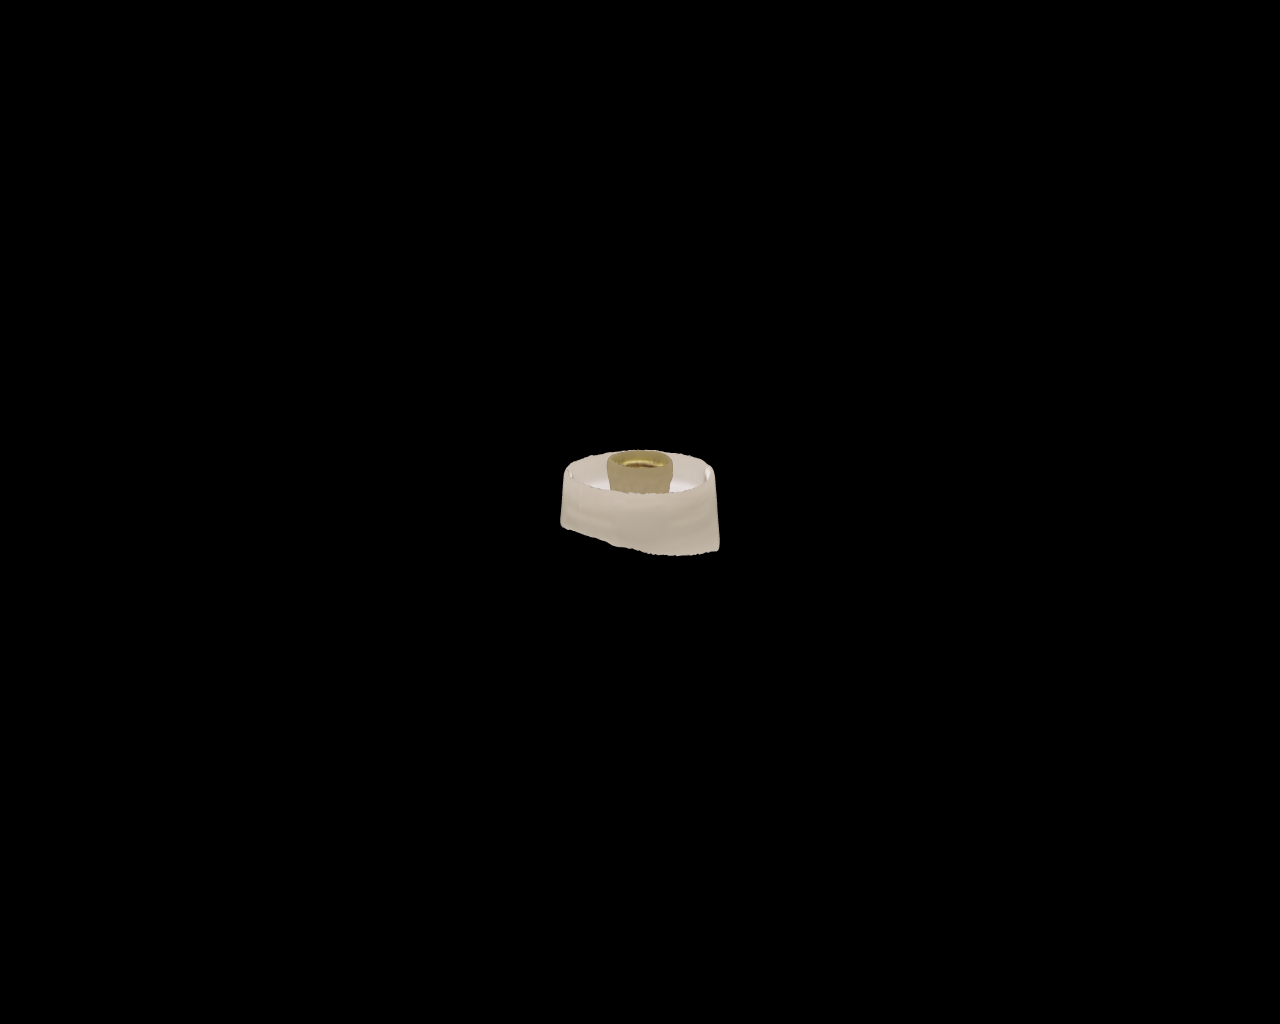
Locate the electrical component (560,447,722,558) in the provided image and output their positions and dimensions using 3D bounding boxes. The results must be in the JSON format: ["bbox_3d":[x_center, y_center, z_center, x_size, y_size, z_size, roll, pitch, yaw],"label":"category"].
[{"bbox_3d":[0.001,-0.003,0.650,0.099,0.064,0.099,0,19,0],"label":"electrical component"}]
